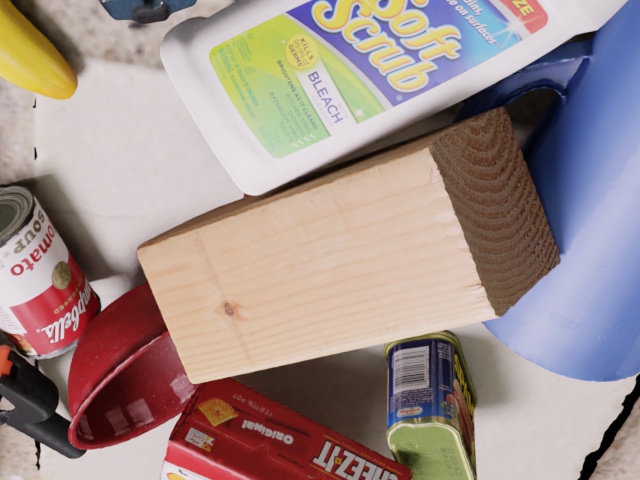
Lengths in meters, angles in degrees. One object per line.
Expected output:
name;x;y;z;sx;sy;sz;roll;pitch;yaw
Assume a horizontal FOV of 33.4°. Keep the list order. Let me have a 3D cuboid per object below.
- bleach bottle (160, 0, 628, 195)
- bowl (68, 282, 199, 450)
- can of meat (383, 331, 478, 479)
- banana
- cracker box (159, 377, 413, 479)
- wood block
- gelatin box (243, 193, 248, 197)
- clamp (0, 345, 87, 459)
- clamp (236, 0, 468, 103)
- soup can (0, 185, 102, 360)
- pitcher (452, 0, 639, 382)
bleach bottle;0.050;-0.116;0.517;0.251;0.068;0.102;-26;102;23
bowl;-0.114;0.074;0.734;0.162;0.055;0.162;-34;160;-14
can of meat;0.082;0.131;0.780;0.057;0.084;0.102;-10;131;14
banana;-0.192;-0.153;0.574;0.070;0.037;0.198;-3;133;9
cracker box;-0.038;0.199;0.813;0.164;0.072;0.214;26;147;3
wood block;0.011;0.007;0.585;0.207;0.090;0.091;-17;98;37
gelatin box;-0.005;0.001;0.704;0.089;0.030;0.073;-1;133;6
clamp;-0.254;0.116;0.794;0.164;0.036;0.210;14;156;-5
clamp;0.004;-0.119;0.586;0.171;0.039;0.120;-7;122;12
soup can;-0.199;0.022;0.718;0.068;0.068;0.102;-10;131;15
pitcher;0.168;-0.050;0.578;0.148;0.145;0.243;-13;140;-36
